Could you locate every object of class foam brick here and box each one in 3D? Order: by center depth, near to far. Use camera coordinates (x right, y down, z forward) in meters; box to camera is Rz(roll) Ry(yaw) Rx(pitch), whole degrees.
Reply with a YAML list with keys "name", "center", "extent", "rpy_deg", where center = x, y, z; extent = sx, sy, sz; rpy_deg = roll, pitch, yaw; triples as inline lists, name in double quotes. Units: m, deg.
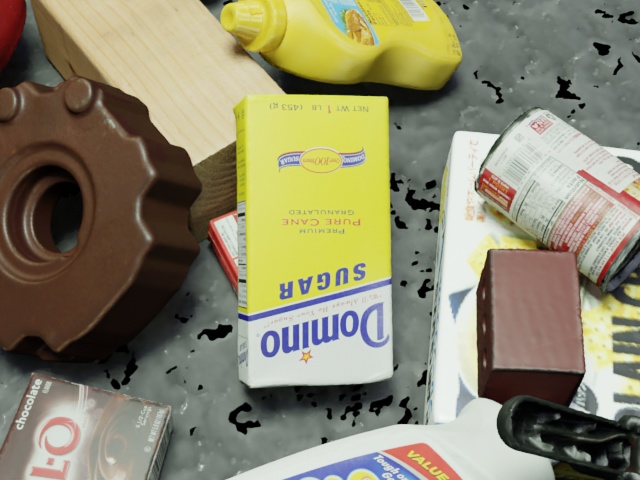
- name: "foam brick"
  center: [0.117, 0.050, 0.601]
  extent: [0.051, 0.053, 0.078]
  rpy_deg: [3, 58, 2]

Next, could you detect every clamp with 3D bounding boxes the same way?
- name: "clamp"
  center: [0.164, 0.105, 0.509]
  extent: [0.120, 0.171, 0.039]
  rpy_deg: [13, 83, 30]

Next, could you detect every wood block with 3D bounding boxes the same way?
- name: "wood block"
  center: [-0.112, -0.112, 0.751]
  extent: [0.090, 0.091, 0.206]
  rpy_deg: [-32, 65, -19]

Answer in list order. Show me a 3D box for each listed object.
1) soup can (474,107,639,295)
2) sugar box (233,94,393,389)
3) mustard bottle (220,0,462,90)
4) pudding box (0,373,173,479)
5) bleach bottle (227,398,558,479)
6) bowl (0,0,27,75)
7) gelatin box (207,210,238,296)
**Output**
- name: "soup can"
  center: [0.151, -0.025, 0.639]
  extent: [0.102, 0.068, 0.068]
  rpy_deg: [40, 65, 21]
- name: "sugar box"
  center: [-0.004, 0.001, 0.658]
  extent: [0.093, 0.048, 0.176]
  rpy_deg: [-2, 87, -13]
- name: "mustard bottle"
  center: [0.010, -0.148, 0.743]
  extent: [0.191, 0.058, 0.096]
  rpy_deg: [-6, 53, -45]
- name: "pudding box"
  center: [-0.144, 0.143, 0.624]
  extent: [0.090, 0.039, 0.113]
  rpy_deg: [13, 59, 7]
- name: "bleach bottle"
  center: [0.021, 0.140, 0.544]
  extent: [0.250, 0.068, 0.103]
  rpy_deg: [-22, 64, -21]
- name: "bowl"
  center: [-0.259, -0.148, 0.762]
  extent: [0.162, 0.055, 0.162]
  rpy_deg: [-27, 48, 35]
- name: "gelatin box"
  center: [-0.021, 0.007, 0.717]
  extent: [0.089, 0.030, 0.073]
  rpy_deg: [-23, 63, -15]
